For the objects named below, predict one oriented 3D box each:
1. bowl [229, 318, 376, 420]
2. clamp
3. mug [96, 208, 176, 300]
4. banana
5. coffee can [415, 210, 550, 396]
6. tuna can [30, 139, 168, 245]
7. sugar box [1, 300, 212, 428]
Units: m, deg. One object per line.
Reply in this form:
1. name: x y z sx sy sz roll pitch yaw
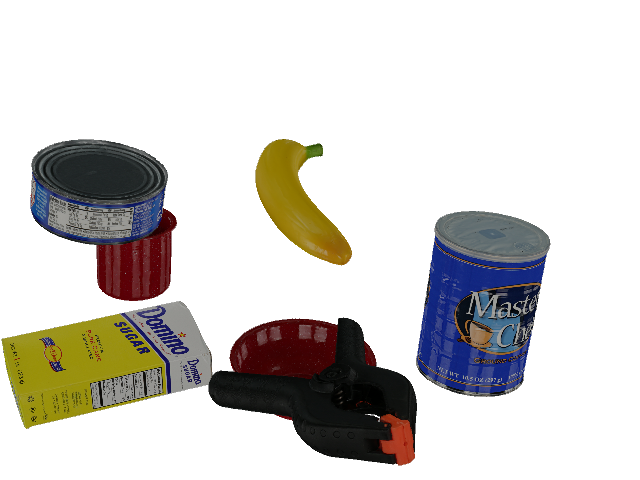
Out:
1. bowl: -0.020 0.151 1.184 0.162 0.055 0.162 3 28 -2
2. clamp: -0.001 0.103 0.696 0.120 0.039 0.172 -24 21 -13
3. mug: -0.215 0.010 1.190 0.093 0.081 0.117 -19 35 -39
4. banana: -0.020 -0.042 0.918 0.069 0.037 0.198 -3 34 -6
5. coffee can: 0.147 0.056 0.977 0.103 0.140 0.103 5 23 -2
6. tuna can: -0.143 -0.032 0.687 0.086 0.034 0.086 9 29 -5
7. sugar box: -0.197 0.111 0.987 0.176 0.048 0.093 -14 35 -19
